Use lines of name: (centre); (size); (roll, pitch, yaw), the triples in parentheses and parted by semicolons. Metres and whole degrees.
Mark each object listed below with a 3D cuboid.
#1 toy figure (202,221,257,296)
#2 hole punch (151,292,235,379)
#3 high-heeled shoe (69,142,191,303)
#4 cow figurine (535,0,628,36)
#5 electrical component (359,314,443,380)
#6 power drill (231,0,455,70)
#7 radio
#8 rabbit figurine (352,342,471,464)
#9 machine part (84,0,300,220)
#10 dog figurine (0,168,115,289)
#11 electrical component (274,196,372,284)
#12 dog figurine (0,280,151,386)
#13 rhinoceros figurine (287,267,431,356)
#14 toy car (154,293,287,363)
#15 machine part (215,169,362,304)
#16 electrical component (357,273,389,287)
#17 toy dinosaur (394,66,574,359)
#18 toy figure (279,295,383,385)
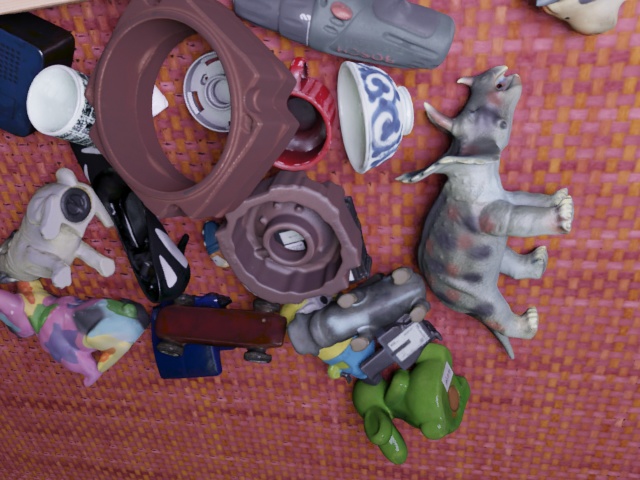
toy figure: (-0.104, 0.031, 0.754); (0.154, 0.058, 0.064); (36, 132, -13)
hole punch: (-0.201, 0.151, 0.837); (0.142, 0.092, 0.115); (-7, 117, 19)
high-heeled shoe: (-0.260, -0.030, 0.697); (0.086, 0.145, 0.248); (-34, 112, 26)
cow figurine: (0.252, -0.281, 0.474); (0.127, 0.085, 0.194); (-6, 123, 8)
electrical component: (0.107, 0.146, 0.768); (0.119, 0.048, 0.074); (-42, 110, 3)
power drill: (0.036, -0.252, 0.501); (0.232, 0.086, 0.207); (18, 147, -7)
radio: (-0.427, -0.229, 0.649); (0.230, 0.073, 0.131); (25, 124, -4)
rabbit figurine: (0.124, 0.251, 0.812); (0.170, 0.159, 0.121); (-13, 130, 36)
machine part: (-0.140, -0.136, 0.563); (0.201, 0.087, 0.201); (48, 115, 11)
dog figurine: (-0.404, -0.016, 0.773); (0.191, 0.121, 0.172); (5, 90, 28)
electrical component: (-0.001, -0.002, 0.716); (0.115, 0.058, 0.134); (-11, 119, 15)
dog figurine: (-0.400, 0.116, 0.843); (0.219, 0.108, 0.191); (42, 121, -12)
rhinoceros figurine: (0.047, 0.091, 0.692); (0.190, 0.112, 0.073); (-25, 95, 3)
toy car: (-0.141, 0.125, 0.763); (0.202, 0.089, 0.053); (1, 157, 15)
machine part: (-0.036, -0.002, 0.656); (0.179, 0.056, 0.179); (6, 124, 8)
electrical component: (0.084, 0.083, 0.752); (0.094, 0.021, 0.063); (-38, 68, 22)
toy dinosaur: (0.186, 0.009, 0.657); (0.192, 0.131, 0.404); (13, 129, 18)
toy figure: (0.018, 0.146, 0.793); (0.089, 0.082, 0.180); (-35, 112, 27)
